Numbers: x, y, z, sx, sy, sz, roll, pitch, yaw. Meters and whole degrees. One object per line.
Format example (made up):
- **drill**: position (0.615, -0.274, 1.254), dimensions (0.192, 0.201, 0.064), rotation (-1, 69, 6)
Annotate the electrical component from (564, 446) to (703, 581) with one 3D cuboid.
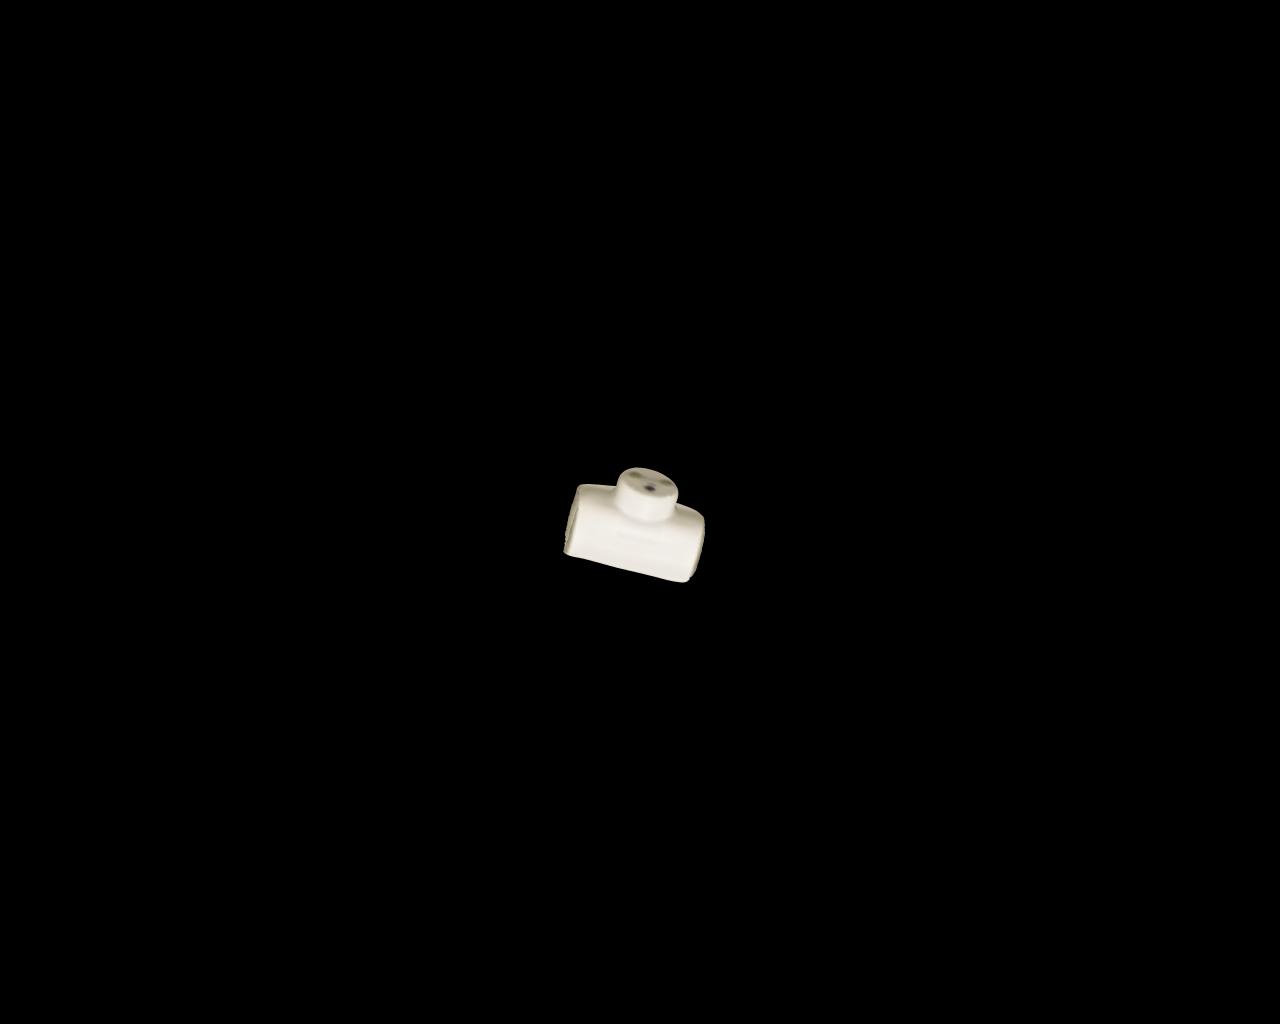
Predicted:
- **electrical component**: position (0.001, -0.003, 0.650), dimensions (0.077, 0.079, 0.043), rotation (14, 26, -7)
